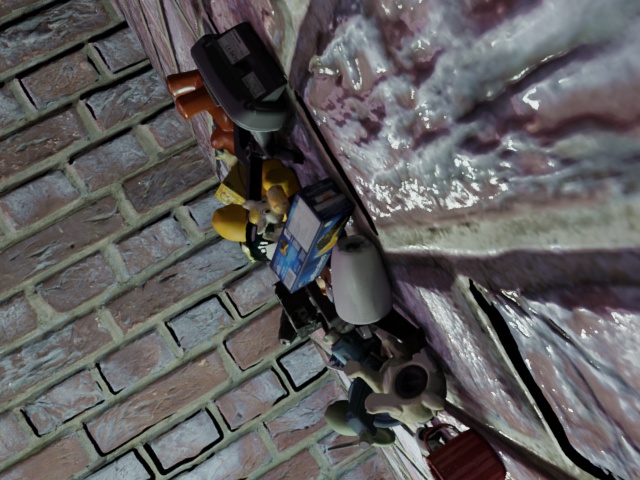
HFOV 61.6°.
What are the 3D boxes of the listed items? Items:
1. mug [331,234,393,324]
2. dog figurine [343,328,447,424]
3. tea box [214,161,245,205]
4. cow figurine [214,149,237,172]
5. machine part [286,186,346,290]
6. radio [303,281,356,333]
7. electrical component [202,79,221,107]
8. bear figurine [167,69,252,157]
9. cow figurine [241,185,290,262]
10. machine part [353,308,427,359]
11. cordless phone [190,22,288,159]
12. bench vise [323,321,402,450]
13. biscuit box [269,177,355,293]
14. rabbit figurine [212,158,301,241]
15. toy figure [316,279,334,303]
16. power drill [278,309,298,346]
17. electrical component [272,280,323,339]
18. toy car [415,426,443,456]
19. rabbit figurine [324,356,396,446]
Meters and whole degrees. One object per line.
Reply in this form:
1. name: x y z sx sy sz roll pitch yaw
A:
1. mug: 0.051 0.043 0.742 0.110 0.081 0.107 -123 20 -56
2. dog figurine: 0.148 0.234 0.796 0.190 0.121 0.172 49 -179 -34
3. tea box: -0.161 -0.103 1.137 0.098 0.068 0.170 36 166 -13
4. cow figurine: -0.182 -0.163 1.273 0.195 0.085 0.127 60 177 10
5. machine part: -0.002 -0.003 0.915 0.179 0.056 0.179 58 169 17
6. radio: 0.021 0.141 1.172 0.131 0.073 0.229 56 169 22
7. electrical component: -0.157 -0.266 0.900 0.045 0.078 0.102 -67 -45 -72
8. bear figurine: -0.195 -0.227 1.028 0.195 0.132 0.120 81 164 -51
9. cow figurine: -0.085 -0.023 0.848 0.167 0.098 0.068 84 162 -61
10. machine part: 0.093 0.114 0.757 0.139 0.084 0.039 33 126 50
11. cordless phone: -0.102 -0.200 0.766 0.146 0.089 0.184 57 174 12
12. bench vise: 0.083 0.259 0.945 0.223 0.129 0.241 54 -155 -10
13. biscuit box: -0.016 0.000 0.777 0.059 0.063 0.202 51 148 17
14. rabbit figurine: -0.116 -0.052 1.007 0.122 0.173 0.162 43 157 48
15. toy figure: 0.030 0.082 1.003 0.057 0.064 0.155 29 -176 -31
16. power drill: -0.067 0.108 1.279 0.232 0.086 0.207 -61 -42 -56
17. electrical component: -0.047 0.145 1.146 0.115 0.058 0.134 59 172 18
18. toy car: 0.228 0.402 0.951 0.073 0.056 0.202 63 170 -18
19. rabbit figurine: 0.098 0.346 1.100 0.159 0.170 0.121 58 171 17
